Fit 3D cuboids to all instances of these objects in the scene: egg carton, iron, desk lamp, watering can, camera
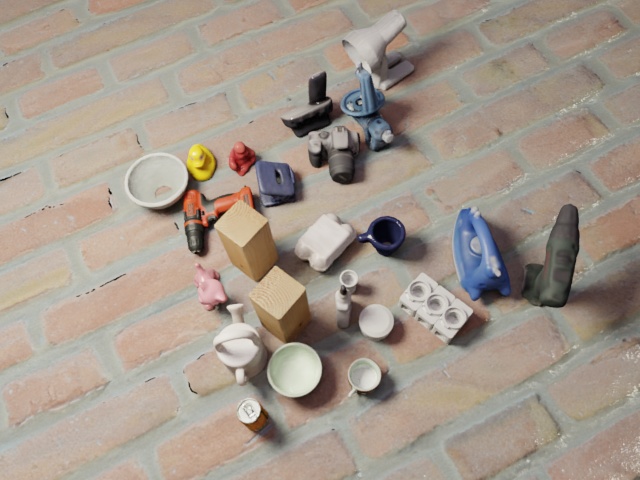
[{"bbox_3d":[0.013,0.005,1.431,0.107,0.069,0.150,36,71,18],"label":"egg carton"},{"bbox_3d":[0.383,0.008,1.374,0.118,0.141,0.258,-10,64,-2],"label":"iron"},{"bbox_3d":[0.166,-0.528,1.603,0.203,0.214,0.117,-37,68,-14],"label":"desk lamp"},{"bbox_3d":[-0.181,0.228,1.261,0.101,0.194,0.172,-27,66,-10],"label":"watering can"},{"bbox_3d":[0.039,-0.227,1.525,0.143,0.101,0.137,-4,64,1],"label":"camera"}]

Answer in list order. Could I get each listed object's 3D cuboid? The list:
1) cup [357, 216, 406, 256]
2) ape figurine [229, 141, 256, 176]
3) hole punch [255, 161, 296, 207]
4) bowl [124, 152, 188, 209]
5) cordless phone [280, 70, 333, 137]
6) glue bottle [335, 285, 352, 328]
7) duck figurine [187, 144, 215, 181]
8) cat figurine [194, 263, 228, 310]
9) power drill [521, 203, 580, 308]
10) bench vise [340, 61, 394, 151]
[{"bbox_3d":[0.150,0.003,1.412,0.118,0.095,0.091,-10,64,-3],"label":"cup"},{"bbox_3d":[-0.213,-0.229,1.541,0.078,0.092,0.076,-16,64,-5],"label":"ape figurine"},{"bbox_3d":[-0.115,-0.156,1.502,0.101,0.091,0.108,-12,64,-3],"label":"hole punch"},{"bbox_3d":[-0.425,-0.144,1.518,0.167,0.075,0.167,-1,64,2],"label":"bowl"},{"bbox_3d":[-0.039,-0.381,1.556,0.148,0.185,0.094,-29,66,-11],"label":"cordless phone"},{"bbox_3d":[0.053,0.140,1.305,0.037,0.173,0.078,1,64,3],"label":"glue bottle"},{"bbox_3d":[-0.328,-0.223,1.547,0.077,0.086,0.104,-10,64,-2],"label":"duck figurine"},{"bbox_3d":[-0.266,0.111,1.364,0.067,0.118,0.127,-26,66,-10],"label":"cat figurine"},{"bbox_3d":[0.528,0.058,1.306,0.075,0.208,0.230,12,65,9],"label":"power drill"},{"bbox_3d":[0.141,-0.360,1.519,0.207,0.220,0.122,39,72,19],"label":"bench vise"}]
